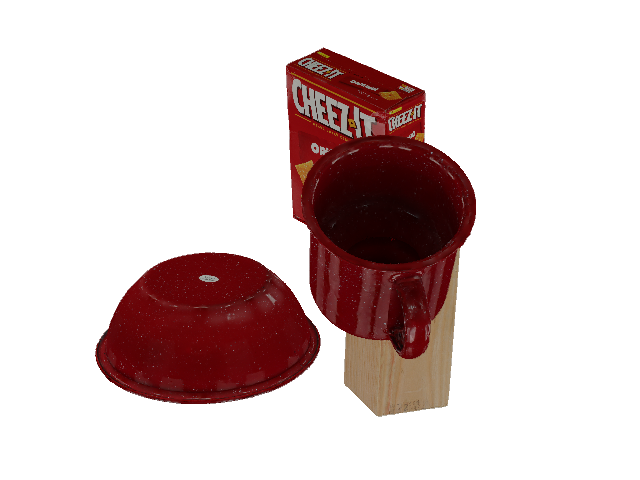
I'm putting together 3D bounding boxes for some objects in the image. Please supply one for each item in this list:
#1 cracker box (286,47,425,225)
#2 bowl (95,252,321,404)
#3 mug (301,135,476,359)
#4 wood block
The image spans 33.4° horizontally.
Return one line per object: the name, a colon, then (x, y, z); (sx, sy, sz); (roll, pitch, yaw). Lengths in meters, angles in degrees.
cracker box: (0.038, -0.094, 1.244); (0.072, 0.214, 0.164); (-30, 44, -33)
bowl: (-0.080, 0.051, 0.759); (0.162, 0.055, 0.162); (0, 23, 0)
mug: (0.038, 0.012, 0.588); (0.093, 0.117, 0.081); (-12, -36, -10)
wood block: (0.086, 0.072, 1.145); (0.090, 0.206, 0.091); (-5, 18, -22)
